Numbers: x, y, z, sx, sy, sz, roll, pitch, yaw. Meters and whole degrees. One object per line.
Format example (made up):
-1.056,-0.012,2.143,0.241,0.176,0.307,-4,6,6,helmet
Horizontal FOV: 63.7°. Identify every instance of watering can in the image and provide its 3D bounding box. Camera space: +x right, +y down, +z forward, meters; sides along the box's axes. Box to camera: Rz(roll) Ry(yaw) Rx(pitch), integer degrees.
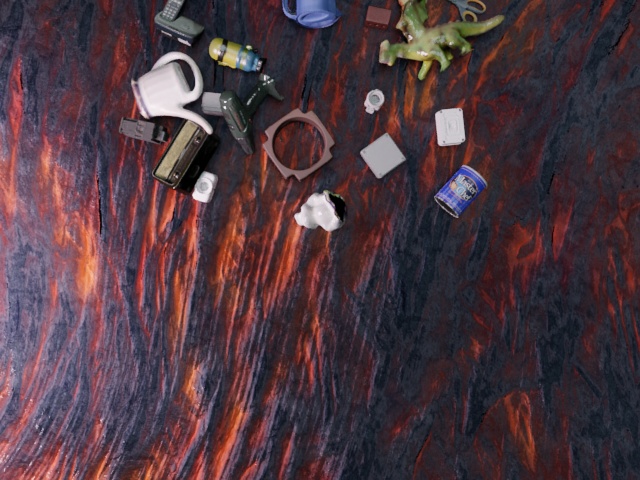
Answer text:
-0.466,-0.444,1.615,0.224,0.102,0.353,-22,67,3,watering can

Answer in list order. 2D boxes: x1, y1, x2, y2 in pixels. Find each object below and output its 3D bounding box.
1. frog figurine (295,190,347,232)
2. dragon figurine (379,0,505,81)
0.005,-0.084,1.674,0.157,0.125,0.136,-30,103,36,frog figurine
0.362,-0.667,1.630,0.410,0.123,0.241,-39,103,0,dragon figurine
